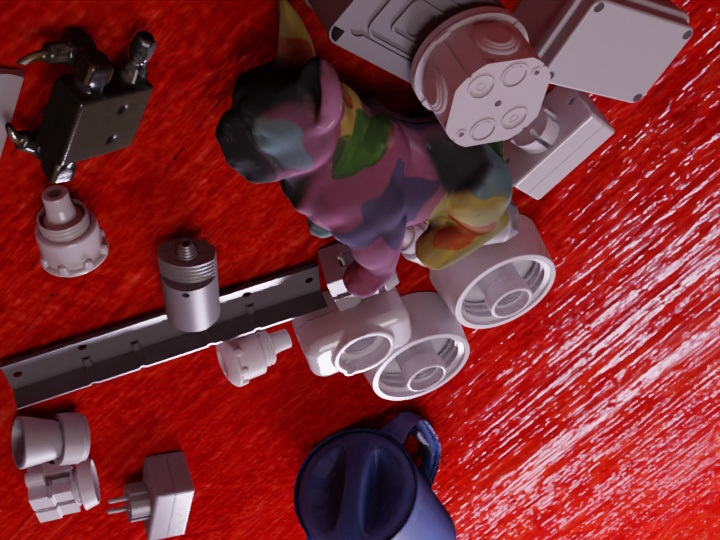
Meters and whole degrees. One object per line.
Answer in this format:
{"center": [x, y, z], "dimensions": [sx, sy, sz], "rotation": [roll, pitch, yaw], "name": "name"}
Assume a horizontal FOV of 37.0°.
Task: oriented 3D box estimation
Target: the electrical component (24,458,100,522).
{"center": [-0.267, 0.197, 0.973], "dimensions": [0.055, 0.048, 0.066], "rotation": [-11, 142, -8], "name": "electrical component"}

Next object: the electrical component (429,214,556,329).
{"center": [0.123, 0.008, 0.965], "dimensions": [0.108, 0.060, 0.108], "rotation": [-17, 144, -13], "name": "electrical component"}

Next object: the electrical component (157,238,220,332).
{"center": [-0.130, 0.006, 0.819], "dimensions": [0.043, 0.043, 0.081], "rotation": [-15, 142, -16], "name": "electrical component"}

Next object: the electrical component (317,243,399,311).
{"center": [0.000, 0.000, 0.893], "dimensions": [0.055, 0.048, 0.066], "rotation": [-19, 145, 3], "name": "electrical component"}

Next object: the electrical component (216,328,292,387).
{"center": [-0.090, 0.069, 0.925], "dimensions": [0.062, 0.048, 0.048], "rotation": [-21, 145, -20], "name": "electrical component"}

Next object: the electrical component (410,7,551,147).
{"center": [0.077, -0.121, 0.681], "dimensions": [0.080, 0.051, 0.080], "rotation": [-17, 144, -13], "name": "electrical component"}

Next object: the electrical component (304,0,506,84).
{"center": [0.028, -0.172, 0.683], "dimensions": [0.113, 0.057, 0.078], "rotation": [18, 126, -44], "name": "electrical component"}

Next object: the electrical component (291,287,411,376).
{"center": [-0.006, 0.050, 0.939], "dimensions": [0.095, 0.059, 0.053], "rotation": [-21, 144, -7], "name": "electrical component"}

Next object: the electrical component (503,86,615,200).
{"center": [0.140, -0.108, 0.841], "dimensions": [0.083, 0.047, 0.076], "rotation": [-43, 141, 22], "name": "electrical component"}

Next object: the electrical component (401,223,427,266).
{"center": [0.046, -0.025, 0.899], "dimensions": [0.061, 0.035, 0.035], "rotation": [19, 125, -42], "name": "electrical component"}

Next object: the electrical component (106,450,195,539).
{"center": [-0.207, 0.222, 1.041], "dimensions": [0.076, 0.047, 0.083], "rotation": [-6, 139, -24], "name": "electrical component"}

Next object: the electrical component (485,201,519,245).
{"center": [0.099, -0.041, 0.903], "dimensions": [0.062, 0.043, 0.043], "rotation": [-9, 141, -20], "name": "electrical component"}

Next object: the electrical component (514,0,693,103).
{"center": [0.172, -0.172, 0.773], "dimensions": [0.113, 0.057, 0.078], "rotation": [5, 134, -36], "name": "electrical component"}

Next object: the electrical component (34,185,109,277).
{"center": [-0.200, -0.029, 0.732], "dimensions": [0.048, 0.048, 0.062], "rotation": [-17, 137, -13], "name": "electrical component"}

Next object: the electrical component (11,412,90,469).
{"center": [-0.262, 0.143, 0.909], "dimensions": [0.055, 0.045, 0.045], "rotation": [1, 137, -33], "name": "electrical component"}

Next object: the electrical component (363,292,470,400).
{"center": [0.051, 0.078, 1.009], "dimensions": [0.108, 0.060, 0.108], "rotation": [-17, 143, -13], "name": "electrical component"}
